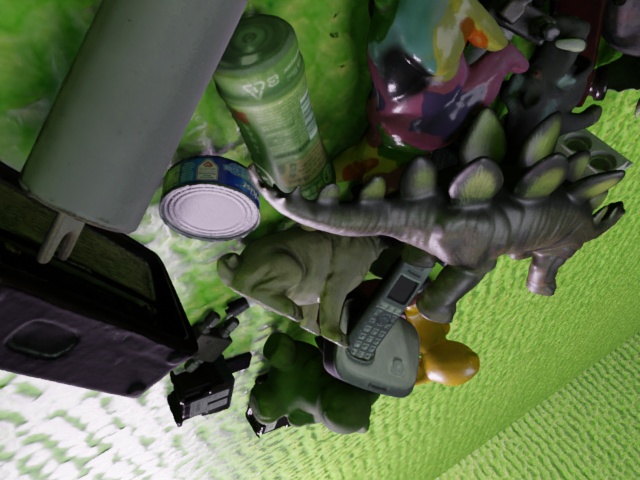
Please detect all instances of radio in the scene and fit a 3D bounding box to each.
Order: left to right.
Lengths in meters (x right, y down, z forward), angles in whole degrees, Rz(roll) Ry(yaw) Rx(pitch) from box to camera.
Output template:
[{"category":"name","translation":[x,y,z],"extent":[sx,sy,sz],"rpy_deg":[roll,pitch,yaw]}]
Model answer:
[{"category":"radio","translation":[-0.196,0.033,0.398],"extent":[0.073,0.131,0.229],"rpy_deg":[-40,146,5]}]

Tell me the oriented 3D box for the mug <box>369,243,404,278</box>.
[{"category":"mug","translation":[0.118,0.001,0.707],"extent":[0.109,0.081,0.107],"rpy_deg":[-52,154,16]}]

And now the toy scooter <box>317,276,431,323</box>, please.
[{"category":"toy scooter","translation":[0.070,0.108,0.775],"extent":[0.184,0.075,0.135],"rpy_deg":[-14,145,-21]}]

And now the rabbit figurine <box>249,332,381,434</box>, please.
[{"category":"rabbit figurine","translation":[0.008,0.212,0.710],"extent":[0.159,0.170,0.121],"rpy_deg":[27,82,-34]}]

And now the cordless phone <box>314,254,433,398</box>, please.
[{"category":"cordless phone","translation":[0.095,0.096,0.661],"extent":[0.146,0.089,0.184],"rpy_deg":[26,106,-34]}]

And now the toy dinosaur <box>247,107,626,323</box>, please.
[{"category":"toy dinosaur","translation":[0.148,-0.024,0.509],"extent":[0.471,0.105,0.198],"rpy_deg":[-7,137,-27]}]

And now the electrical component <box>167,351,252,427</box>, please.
[{"category":"electrical component","translation":[-0.139,0.191,0.711],"extent":[0.119,0.048,0.074],"rpy_deg":[-10,137,-33]}]

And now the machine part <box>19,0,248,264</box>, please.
[{"category":"machine part","translation":[-0.115,-0.094,0.336],"extent":[0.079,0.079,0.243],"rpy_deg":[23,95,-52]}]

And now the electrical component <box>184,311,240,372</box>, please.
[{"category":"electrical component","translation":[-0.142,0.125,0.652],"extent":[0.094,0.021,0.063],"rpy_deg":[-46,145,12]}]

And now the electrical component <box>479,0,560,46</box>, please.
[{"category":"electrical component","translation":[0.176,-0.214,0.485],"extent":[0.045,0.078,0.102],"rpy_deg":[-63,-177,26]}]

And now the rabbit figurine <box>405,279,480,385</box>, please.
[{"category":"rabbit figurine","translation":[0.169,0.165,0.854],"extent":[0.122,0.173,0.162],"rpy_deg":[11,118,-53]}]

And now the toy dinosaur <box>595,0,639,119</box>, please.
[{"category":"toy dinosaur","translation":[0.365,-0.273,0.585],"extent":[0.404,0.131,0.192],"rpy_deg":[24,112,-46]}]

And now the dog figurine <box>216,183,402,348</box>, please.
[{"category":"dog figurine","translation":[-0.002,-0.001,0.597],"extent":[0.172,0.121,0.190],"rpy_deg":[32,78,-33]}]

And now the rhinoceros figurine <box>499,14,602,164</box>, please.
[{"category":"rhinoceros figurine","translation":[0.226,-0.137,0.567],"extent":[0.112,0.073,0.190],"rpy_deg":[3,122,-21]}]

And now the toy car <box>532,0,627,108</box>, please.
[{"category":"toy car","translation":[0.275,-0.219,0.584],"extent":[0.202,0.089,0.053],"rpy_deg":[55,43,-57]}]

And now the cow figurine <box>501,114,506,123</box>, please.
[{"category":"cow figurine","translation":[0.238,-0.111,0.694],"extent":[0.098,0.068,0.167],"rpy_deg":[-30,145,-1]}]

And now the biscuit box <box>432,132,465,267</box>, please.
[{"category":"biscuit box","translation":[0.180,-0.054,0.706],"extent":[0.059,0.063,0.202],"rpy_deg":[-27,144,-20]}]

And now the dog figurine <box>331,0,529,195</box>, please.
[{"category":"dog figurine","translation":[0.070,-0.118,0.495],"extent":[0.191,0.109,0.219],"rpy_deg":[12,124,-50]}]

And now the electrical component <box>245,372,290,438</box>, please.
[{"category":"electrical component","translation":[-0.043,0.242,0.849],"extent":[0.134,0.058,0.114],"rpy_deg":[-11,139,-35]}]
